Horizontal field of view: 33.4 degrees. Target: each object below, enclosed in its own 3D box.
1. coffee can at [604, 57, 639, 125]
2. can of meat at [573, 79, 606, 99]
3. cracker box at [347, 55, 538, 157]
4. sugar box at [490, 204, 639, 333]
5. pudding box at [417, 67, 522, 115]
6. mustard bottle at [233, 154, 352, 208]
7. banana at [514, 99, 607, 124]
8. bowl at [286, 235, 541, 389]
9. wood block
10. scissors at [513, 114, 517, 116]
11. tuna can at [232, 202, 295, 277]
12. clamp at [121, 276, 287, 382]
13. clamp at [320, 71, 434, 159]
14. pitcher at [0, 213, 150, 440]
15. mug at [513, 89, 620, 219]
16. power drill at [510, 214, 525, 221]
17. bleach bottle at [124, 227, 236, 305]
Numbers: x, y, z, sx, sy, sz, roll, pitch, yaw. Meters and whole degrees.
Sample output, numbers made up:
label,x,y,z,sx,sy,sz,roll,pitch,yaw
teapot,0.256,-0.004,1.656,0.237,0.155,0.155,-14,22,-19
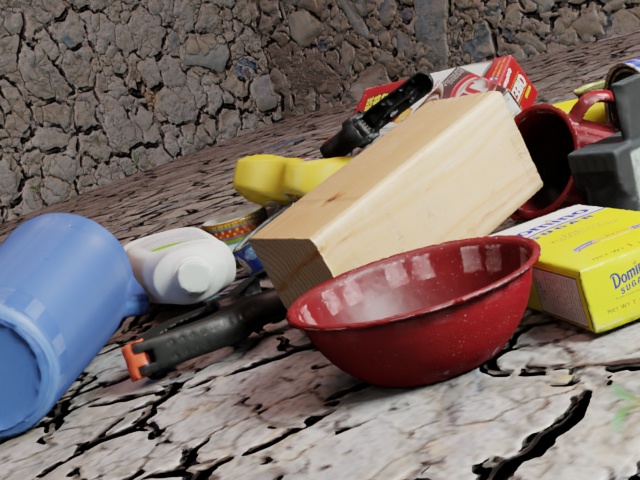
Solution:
label,x,y,z,sx,sy,sz,roll,pitch,yaw
coffee can,0.319,-0.116,0.868,0.140,0.103,0.103,-19,10,-8
can of meat,0.323,-0.127,1.103,0.102,0.084,0.057,-7,13,44
cracker box,0.118,-0.108,1.190,0.214,0.072,0.164,-7,48,45
sugar box,0.174,0.013,0.697,0.093,0.048,0.176,-19,11,-11
pudding box,0.134,-0.115,1.072,0.113,0.039,0.090,-48,35,-1
mustard bottle,-0.003,-0.059,1.124,0.096,0.058,0.192,13,-4,-38
banana,0.182,-0.088,0.944,0.197,0.037,0.070,-20,21,-3
bowl,0.063,0.048,0.657,0.162,0.055,0.162,-17,10,3
wood block,0.061,-0.021,0.810,0.205,0.090,0.091,-38,20,-27
scissors,0.259,-0.118,1.015,0.201,0.016,0.096,-10,-8,-4
tuna can,-0.048,-0.001,1.096,0.086,0.034,0.086,-38,7,6
clamp,-0.076,0.063,0.866,0.209,0.036,0.165,-22,7,-35
clamp,0.053,-0.125,1.137,0.120,0.039,0.172,-33,5,-17
pitcher,-0.248,0.065,0.872,0.149,0.145,0.243,-31,11,8
mug,0.208,-0.069,0.866,0.081,0.117,0.093,6,30,-34
power drill,0.242,-0.073,1.024,0.185,0.057,0.187,-13,11,38
bleach bottle,-0.138,0.029,1.019,0.102,0.068,0.251,-17,6,-10
